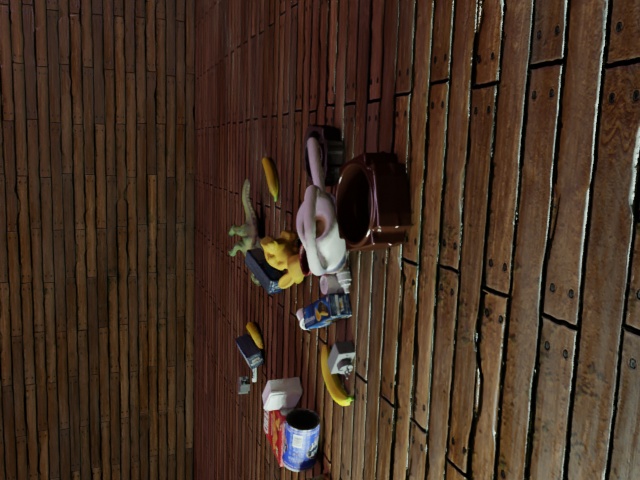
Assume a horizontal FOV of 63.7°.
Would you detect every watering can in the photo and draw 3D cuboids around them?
[{"bbox_3d":[0.004,-0.064,1.265,0.220,0.104,0.355,65,-158,-57],"label":"watering can"}]

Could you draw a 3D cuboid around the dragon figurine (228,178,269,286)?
[{"bbox_3d":[-0.246,-0.015,1.991,0.245,0.123,0.404,28,120,45],"label":"dragon figurine"}]
